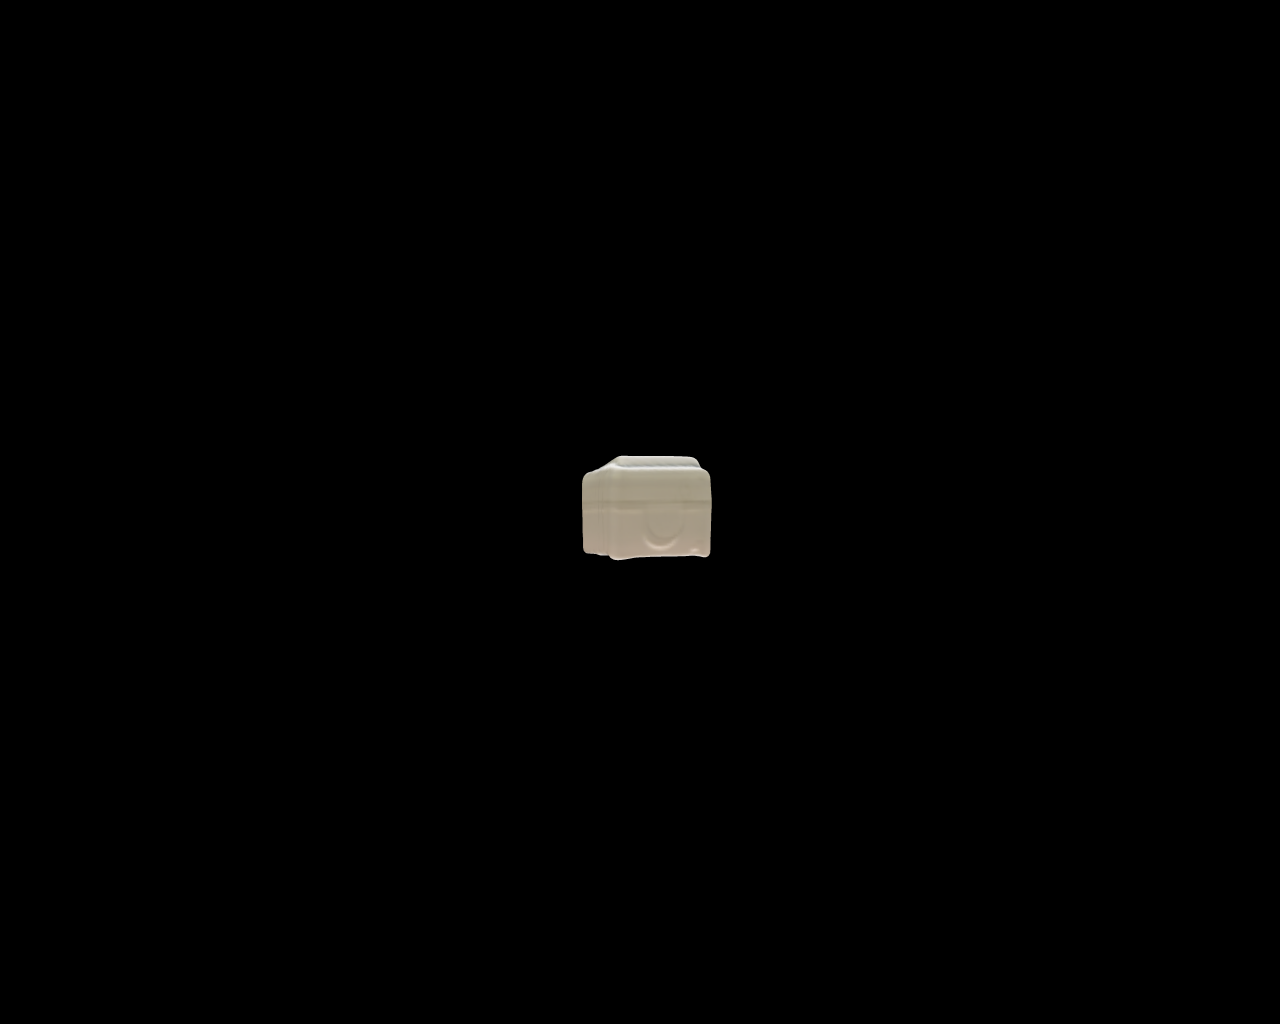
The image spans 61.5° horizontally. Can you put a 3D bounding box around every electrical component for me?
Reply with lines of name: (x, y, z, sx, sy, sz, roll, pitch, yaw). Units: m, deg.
electrical component: (0.001, -0.003, 0.650, 0.062, 0.061, 0.096, 0, 0, -15)
